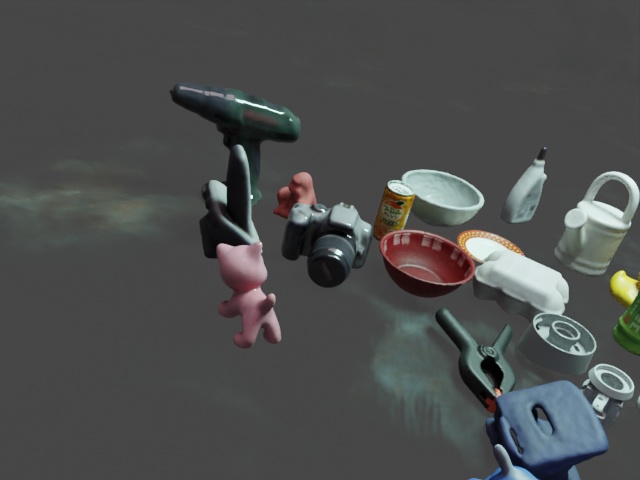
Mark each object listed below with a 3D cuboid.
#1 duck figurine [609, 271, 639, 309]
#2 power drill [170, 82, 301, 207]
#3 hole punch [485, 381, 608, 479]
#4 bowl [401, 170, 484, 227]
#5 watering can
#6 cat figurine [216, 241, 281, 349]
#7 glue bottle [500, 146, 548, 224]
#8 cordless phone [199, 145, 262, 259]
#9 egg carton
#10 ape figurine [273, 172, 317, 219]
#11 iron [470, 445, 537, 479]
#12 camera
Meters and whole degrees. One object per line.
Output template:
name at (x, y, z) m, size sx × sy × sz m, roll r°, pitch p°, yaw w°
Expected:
duck figurine at (0.577, 0.080, 1.019) m, size 0.078 × 0.086 × 0.104 m, roll -13°, pitch 40°, yaw -37°
power drill at (-0.154, -0.166, 1.014) m, size 0.230 × 0.208 × 0.075 m, roll -1°, pitch 34°, yaw -23°
hole punch at (0.255, 0.221, 0.656) m, size 0.101 × 0.091 × 0.108 m, roll 7°, pitch 31°, yaw -11°
bowl at (0.236, -0.073, 1.146) m, size 0.167 × 0.075 × 0.167 m, roll 10°, pitch 31°, yaw -6°
watering can at (0.525, -0.034, 1.078) m, size 0.100 × 0.194 × 0.173 m, roll 30°, pitch 35°, yaw 26°
cat figurine at (-0.093, 0.060, 0.756) m, size 0.067 × 0.118 × 0.127 m, roll -8°, pitch 37°, yaw -32°
glue bottle at (0.439, -0.116, 1.199) m, size 0.078 × 0.173 × 0.037 m, roll -8°, pitch 37°, yaw -32°
cordless phone at (-0.132, -0.074, 0.893) m, size 0.094 × 0.185 × 0.147 m, roll -1°, pitch 34°, yaw -23°
egg carton at (0.330, 0.077, 0.942) m, size 0.150 × 0.069 × 0.107 m, roll 26°, pitch 33°, yaw 21°
ape figurine at (-0.038, -0.080, 1.032) m, size 0.076 × 0.092 × 0.077 m, roll -1°, pitch 33°, yaw -22°
iron at (0.224, 0.291, 0.481) m, size 0.257 × 0.141 × 0.119 m, roll 32°, pitch 36°, yaw 28°
camera at (0.008, 0.003, 0.905) m, size 0.143 × 0.101 × 0.137 m, roll 15°, pitch 31°, yaw 3°
